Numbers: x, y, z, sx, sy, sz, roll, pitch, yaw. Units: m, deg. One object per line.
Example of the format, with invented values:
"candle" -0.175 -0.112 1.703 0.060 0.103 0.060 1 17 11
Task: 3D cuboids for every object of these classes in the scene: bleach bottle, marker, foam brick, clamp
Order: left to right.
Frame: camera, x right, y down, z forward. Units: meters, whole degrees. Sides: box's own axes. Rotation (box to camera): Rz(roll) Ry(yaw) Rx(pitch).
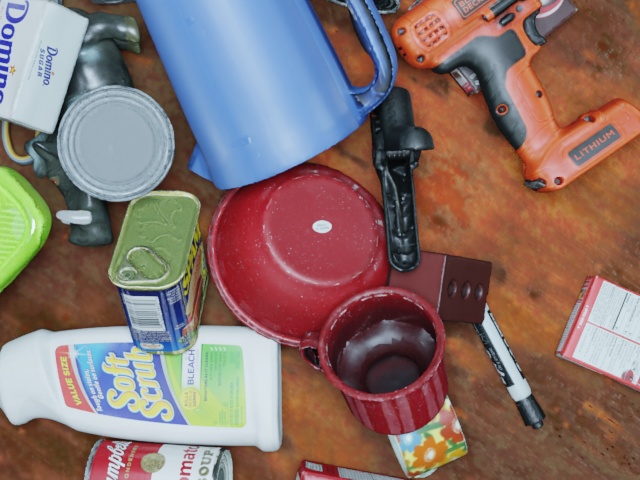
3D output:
"bleach bottle" -0.157 0.121 0.859 0.251 0.068 0.102 -2 81 1
"clamp" 0.061 -0.073 0.821 0.039 0.120 0.171 2 45 -11
"foam brick" 0.095 0.037 0.850 0.051 0.078 0.053 8 90 37
"marker" 0.153 0.101 0.883 0.020 0.020 0.121 -27 88 -2

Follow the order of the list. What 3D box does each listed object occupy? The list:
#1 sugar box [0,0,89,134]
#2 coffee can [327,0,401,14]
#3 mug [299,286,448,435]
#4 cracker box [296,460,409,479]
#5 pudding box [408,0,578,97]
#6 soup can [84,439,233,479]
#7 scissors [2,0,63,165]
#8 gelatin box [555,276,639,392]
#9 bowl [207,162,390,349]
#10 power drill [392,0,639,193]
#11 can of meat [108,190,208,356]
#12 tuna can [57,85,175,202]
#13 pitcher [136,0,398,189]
"sugar box" -0.260 -0.144 0.828 0.177 0.048 0.093 16 88 41
"coffee can" 0.038 -0.267 0.854 0.103 0.103 0.140 20 88 0
"mug" 0.041 0.093 0.803 0.117 0.081 0.093 6 59 18
"cracker box" 0.072 0.278 0.852 0.213 0.072 0.164 11 89 -1
"pudding box" 0.141 -0.188 0.883 0.113 0.039 0.090 -40 91 -1
"soup can" -0.124 0.192 0.826 0.102 0.068 0.068 2 88 7
"scissors" -0.207 -0.155 0.891 0.096 0.016 0.202 17 89 -2
"gelatin box" 0.250 0.080 0.880 0.089 0.030 0.073 24 86 0
"bowl" -0.006 0.001 0.841 0.162 0.055 0.162 5 68 -14
"power drill" 0.176 -0.146 0.840 0.184 0.057 0.187 -36 93 1
"can of meat" -0.121 0.027 0.827 0.057 0.084 0.102 1 46 5
"tuna can" -0.151 -0.071 0.800 0.086 0.034 0.086 0 92 -5
"pitcher" -0.060 -0.174 0.801 0.149 0.145 0.243 -32 108 -23
